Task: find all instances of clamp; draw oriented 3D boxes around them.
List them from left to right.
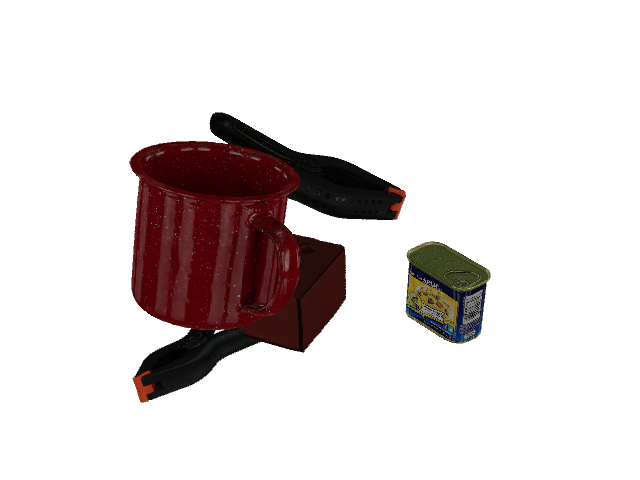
[{"bbox_3d":[-0.119,0.114,1.111,0.120,0.039,0.171,-11,20,37],"label":"clamp"},{"bbox_3d":[-0.022,-0.058,1.022,0.210,0.036,0.164,19,27,-1],"label":"clamp"}]

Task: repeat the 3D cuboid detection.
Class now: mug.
[{"bbox_3d":[-0.054,0.002,0.590,0.117,0.081,0.093,27,28,38],"label":"mug"}]

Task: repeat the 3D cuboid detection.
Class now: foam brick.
[{"bbox_3d":[-0.020,0.038,0.800,0.053,0.051,0.078,12,35,22],"label":"foam brick"}]

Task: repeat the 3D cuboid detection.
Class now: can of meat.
[{"bbox_3d":[0.148,0.062,1.257,0.057,0.084,0.102,-23,39,-34],"label":"can of meat"}]
